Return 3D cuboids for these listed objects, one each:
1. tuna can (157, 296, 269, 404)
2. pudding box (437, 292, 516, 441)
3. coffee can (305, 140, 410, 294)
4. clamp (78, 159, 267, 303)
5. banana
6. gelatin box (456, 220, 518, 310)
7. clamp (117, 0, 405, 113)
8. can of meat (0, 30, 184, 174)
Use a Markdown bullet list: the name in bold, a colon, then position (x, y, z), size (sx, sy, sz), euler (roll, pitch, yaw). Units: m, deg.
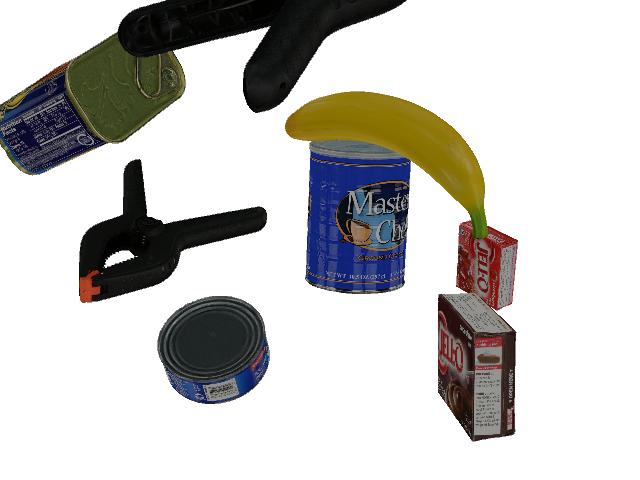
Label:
- **tuna can**: position (-0.083, 0.087, 0.844), size (0.086, 0.086, 0.034), euler (0, -44, 9)
- **pudding box**: position (0.125, 0.099, 0.866), size (0.039, 0.090, 0.113), euler (-4, 13, -9)
- **coffee can**: position (0.038, -0.027, 1.072), size (0.103, 0.140, 0.103), euler (2, 13, -1)
- **clamp**: position (-0.174, -0.009, 1.036), size (0.165, 0.036, 0.209), euler (25, 39, 23)
- **banana**: position (0.050, -0.073, 0.790), size (0.198, 0.070, 0.037), euler (33, 20, 33)
- **gelatin box**: position (0.198, 0.028, 1.278), size (0.030, 0.089, 0.073), euler (-18, 32, -31)
- **clamp**: position (-0.005, -0.118, 0.536), size (0.171, 0.039, 0.120), euler (-31, 46, -18)
- **can of meat**: position (-0.151, -0.091, 0.693), size (0.084, 0.057, 0.102), euler (-18, 21, 36)
